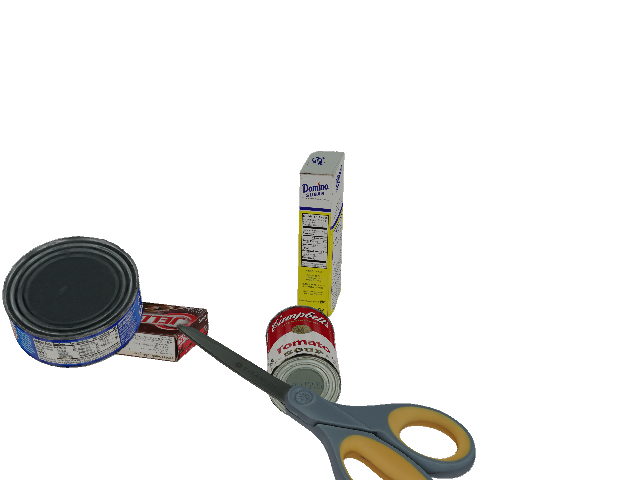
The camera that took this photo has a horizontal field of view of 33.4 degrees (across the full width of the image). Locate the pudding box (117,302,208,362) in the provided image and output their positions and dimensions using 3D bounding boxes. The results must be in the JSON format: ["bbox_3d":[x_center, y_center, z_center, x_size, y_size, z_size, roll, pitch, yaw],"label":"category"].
[{"bbox_3d":[-0.199,0.104,1.241,0.114,0.039,0.090,3,15,17],"label":"pudding box"}]

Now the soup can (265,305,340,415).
[{"bbox_3d":[-0.017,0.113,1.001,0.068,0.068,0.102,0,22,-3],"label":"soup can"}]

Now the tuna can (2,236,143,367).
[{"bbox_3d":[-0.158,0.039,0.686,0.086,0.086,0.034,0,-43,0],"label":"tuna can"}]

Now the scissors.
[{"bbox_3d":[0.009,0.094,0.631,0.096,0.016,0.202,-21,47,-34],"label":"scissors"}]

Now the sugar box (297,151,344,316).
[{"bbox_3d":[0.000,-0.008,1.242,0.048,0.176,0.093,2,20,9],"label":"sugar box"}]
